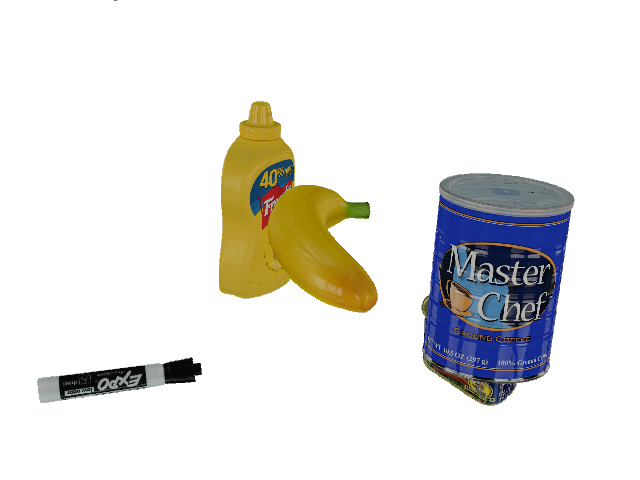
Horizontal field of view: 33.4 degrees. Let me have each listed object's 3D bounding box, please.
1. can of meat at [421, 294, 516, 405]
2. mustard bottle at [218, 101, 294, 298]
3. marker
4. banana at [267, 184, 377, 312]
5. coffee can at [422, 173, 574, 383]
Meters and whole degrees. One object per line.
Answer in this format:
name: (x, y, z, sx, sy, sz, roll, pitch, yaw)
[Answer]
can of meat: (0.146, 0.102, 1.032, 0.102, 0.084, 0.057, 34, 57, 30)
mustard bottle: (-0.062, -0.044, 1.075, 0.058, 0.192, 0.096, 14, 22, 31)
marker: (-0.150, 0.104, 0.802, 0.121, 0.020, 0.020, -7, 1, -10)
banana: (0.000, -0.004, 0.681, 0.069, 0.037, 0.197, 2, 19, 1)
coffee can: (0.138, 0.027, 0.838, 0.103, 0.140, 0.103, 4, 17, -1)
